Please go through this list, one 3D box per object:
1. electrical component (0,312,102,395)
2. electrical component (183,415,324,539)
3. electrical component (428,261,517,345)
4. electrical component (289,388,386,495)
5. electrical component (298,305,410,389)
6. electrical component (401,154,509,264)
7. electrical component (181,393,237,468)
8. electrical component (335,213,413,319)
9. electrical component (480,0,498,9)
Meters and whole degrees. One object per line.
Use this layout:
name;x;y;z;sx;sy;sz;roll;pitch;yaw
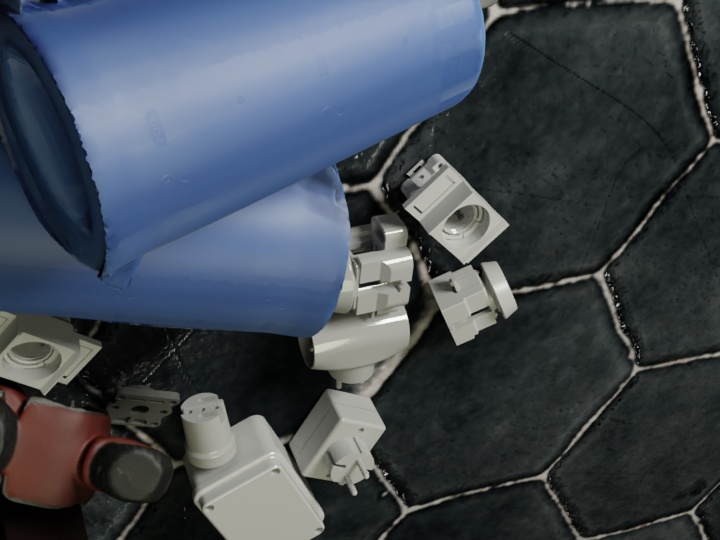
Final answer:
electrical component;-0.215;0.039;0.699;0.081;0.063;0.042;28;118;-39
electrical component;-0.085;0.184;0.883;0.078;0.057;0.113;-29;133;-2
electrical component;0.090;0.023;0.849;0.055;0.048;0.066;-24;133;4
electrical component;-0.013;0.148;0.876;0.047;0.076;0.065;17;117;-35
electrical component;-0.006;0.061;0.832;0.077;0.043;0.079;-11;130;-18
electrical component;0.064;-0.046;0.767;0.042;0.063;0.081;-42;132;11
electrical component;-0.118;0.123;0.832;0.040;0.040;0.046;-16;126;-14
electrical component;0.000;0.000;0.778;0.057;0.058;0.078;-11;130;-21
electrical component;0.051;-0.200;0.652;0.077;0.043;0.079;-3;126;-24
